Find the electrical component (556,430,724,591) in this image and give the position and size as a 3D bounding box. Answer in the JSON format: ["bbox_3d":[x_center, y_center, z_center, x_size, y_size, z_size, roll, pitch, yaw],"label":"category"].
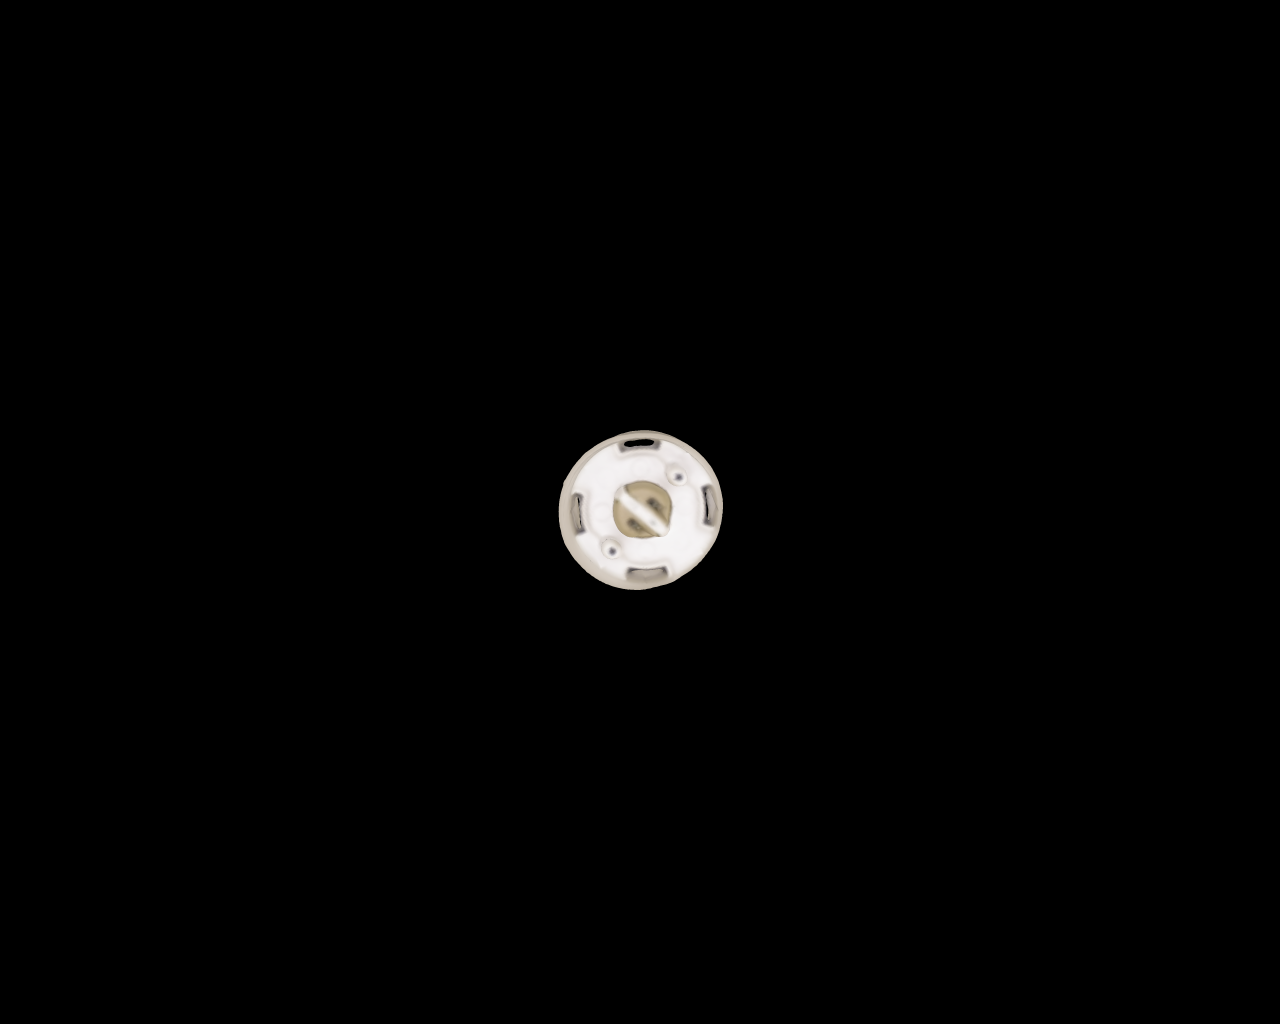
[{"bbox_3d":[0.001,-0.003,0.650,0.099,0.099,0.064,0,12,0],"label":"electrical component"}]
